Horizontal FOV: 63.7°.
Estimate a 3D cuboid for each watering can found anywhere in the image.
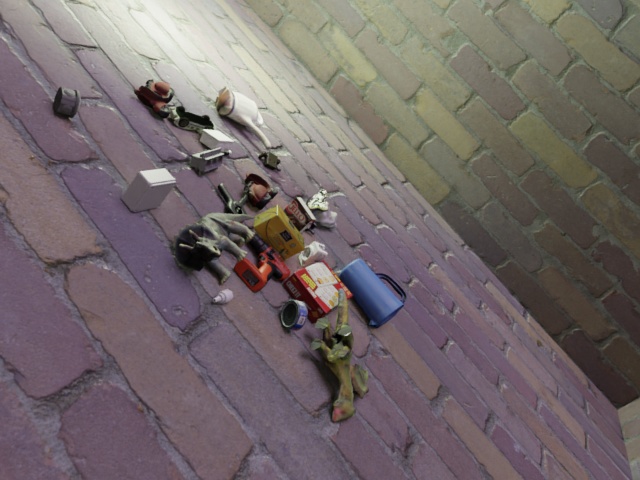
[{"bbox_3d":[-0.328,-0.538,2.219,0.223,0.102,0.355,17,37,-43],"label":"watering can"}]

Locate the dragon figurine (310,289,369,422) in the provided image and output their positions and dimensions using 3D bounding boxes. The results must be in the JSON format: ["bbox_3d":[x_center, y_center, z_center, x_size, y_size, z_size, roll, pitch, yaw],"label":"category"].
[{"bbox_3d":[0.081,0.347,1.519,0.239,0.121,0.419,65,24,-24],"label":"dragon figurine"}]

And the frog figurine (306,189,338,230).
[{"bbox_3d":[0.006,-0.107,2.117,0.140,0.123,0.156,58,-10,42],"label":"frog figurine"}]
